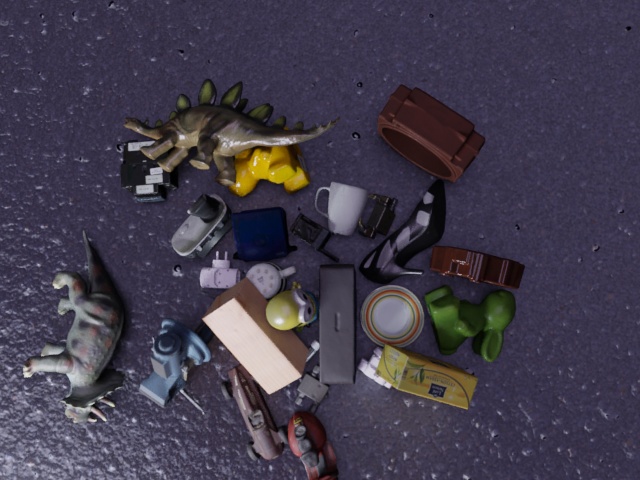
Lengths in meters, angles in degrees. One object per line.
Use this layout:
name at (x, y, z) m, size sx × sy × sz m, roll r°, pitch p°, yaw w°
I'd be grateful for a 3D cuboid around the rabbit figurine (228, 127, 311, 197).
rabbit figurine at (-0.129, -0.161, 1.140) m, size 0.173 × 0.122 × 0.162 m, roll -26°, pitch 80°, yaw 20°

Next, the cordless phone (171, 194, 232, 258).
cordless phone at (-0.253, -0.031, 1.097) m, size 0.089 × 0.184 × 0.146 m, roll 42°, pitch 88°, yaw 2°

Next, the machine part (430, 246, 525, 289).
machine part at (0.305, 0.055, 1.055) m, size 0.179 × 0.179 × 0.056 m, roll 13°, pitch 89°, yaw 5°

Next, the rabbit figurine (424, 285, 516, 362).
rabbit figurine at (0.312, 0.161, 1.069) m, size 0.170 × 0.121 × 0.159 m, roll -15°, pitch 90°, yaw 5°

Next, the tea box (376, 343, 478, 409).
tea box at (0.207, 0.264, 1.049) m, size 0.169 × 0.098 × 0.068 m, roll 22°, pitch 86°, yaw -21°

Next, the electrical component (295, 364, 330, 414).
electrical component at (-0.011, 0.310, 1.126) m, size 0.063 × 0.021 × 0.094 m, roll 29°, pitch 86°, yaw 6°

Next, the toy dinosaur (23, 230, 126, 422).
toy dinosaur at (-0.479, 0.190, 1.130) m, size 0.192 × 0.131 × 0.404 m, roll 14°, pitch 81°, yaw -7°

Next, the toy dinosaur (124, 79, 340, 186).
toy dinosaur at (-0.196, -0.218, 1.076) m, size 0.472 × 0.105 × 0.198 m, roll 14°, pitch 77°, yaw 19°

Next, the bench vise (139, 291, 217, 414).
bench vise at (-0.262, 0.216, 1.095) m, size 0.129 × 0.223 × 0.240 m, roll 23°, pitch 53°, yaw 22°

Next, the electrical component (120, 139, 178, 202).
electrical component at (-0.375, -0.152, 1.181) m, size 0.115 × 0.058 × 0.134 m, roll -3°, pitch 85°, yaw 6°

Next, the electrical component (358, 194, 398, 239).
electrical component at (0.121, -0.050, 1.129) m, size 0.045 × 0.078 × 0.102 m, roll 23°, pitch 92°, yaw 30°

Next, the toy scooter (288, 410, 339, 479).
toy scooter at (-0.011, 0.431, 1.058) m, size 0.075 × 0.135 × 0.184 m, roll -26°, pitch 82°, yaw 3°

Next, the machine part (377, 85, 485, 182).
machine part at (0.215, -0.205, 1.072) m, size 0.201 × 0.201 × 0.087 m, roll 37°, pitch 91°, yaw 6°

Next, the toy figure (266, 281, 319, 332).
toy figure at (-0.048, 0.140, 1.067) m, size 0.089 × 0.180 × 0.082 m, roll -41°, pitch 81°, yaw 1°

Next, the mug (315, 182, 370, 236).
mug at (0.042, -0.066, 1.132) m, size 0.110 × 0.081 × 0.107 m, roll 10°, pitch 94°, yaw 1°

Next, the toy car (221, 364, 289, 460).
toy car at (-0.135, 0.357, 1.116) m, size 0.089 × 0.053 × 0.202 m, roll -25°, pitch 84°, yaw 4°

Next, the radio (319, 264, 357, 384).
radio at (0.037, 0.165, 1.082) m, size 0.073 × 0.131 × 0.229 m, roll 1°, pitch 85°, yaw 4°

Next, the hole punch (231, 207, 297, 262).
hole punch at (-0.124, -0.013, 1.136) m, size 0.142 × 0.092 × 0.115 m, roll -7°, pitch 88°, yaw 0°

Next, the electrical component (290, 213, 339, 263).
electrical component at (-0.002, -0.003, 1.131) m, size 0.119 × 0.075 × 0.047 m, roll 32°, pitch 88°, yaw 11°

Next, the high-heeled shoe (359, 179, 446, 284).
high-heeled shoe at (0.177, -0.019, 1.138) m, size 0.145 × 0.086 × 0.248 m, roll 5°, pitch 65°, yaw 34°
